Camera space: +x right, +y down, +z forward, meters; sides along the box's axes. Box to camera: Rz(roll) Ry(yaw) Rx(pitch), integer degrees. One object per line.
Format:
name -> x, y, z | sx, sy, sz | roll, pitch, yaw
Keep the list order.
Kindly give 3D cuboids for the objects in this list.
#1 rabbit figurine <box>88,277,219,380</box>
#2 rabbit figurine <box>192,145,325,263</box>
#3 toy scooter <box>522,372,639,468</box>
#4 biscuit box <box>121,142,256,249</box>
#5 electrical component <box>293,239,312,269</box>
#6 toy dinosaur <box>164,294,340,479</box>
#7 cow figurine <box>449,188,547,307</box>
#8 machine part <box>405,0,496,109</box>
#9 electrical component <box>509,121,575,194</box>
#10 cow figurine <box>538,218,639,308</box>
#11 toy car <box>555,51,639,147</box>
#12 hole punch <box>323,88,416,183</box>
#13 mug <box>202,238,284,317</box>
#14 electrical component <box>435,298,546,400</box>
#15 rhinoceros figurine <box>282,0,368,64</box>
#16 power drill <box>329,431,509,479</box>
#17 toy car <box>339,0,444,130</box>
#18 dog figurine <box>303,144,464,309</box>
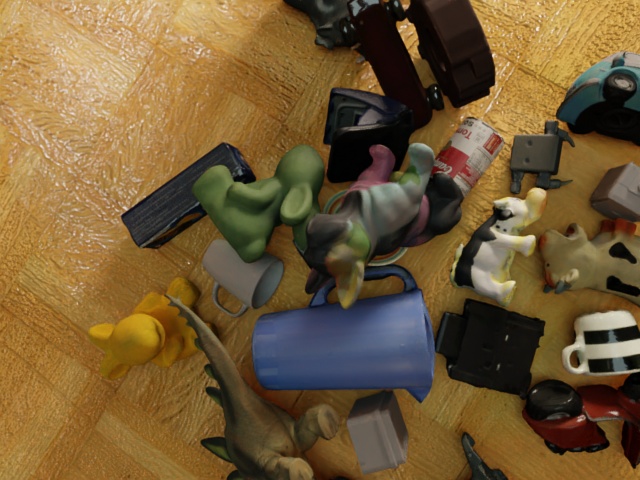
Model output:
rabbit figurine -> -0.246, 0.130, 0.763 | 0.162, 0.173, 0.121 | -18, 90, 4
rabbit figurine -> -0.062, -0.060, 0.726 | 0.170, 0.121, 0.159 | -38, 54, -1
toy scooter -> 0.372, 0.247, 0.713 | 0.184, 0.075, 0.135 | -15, 111, 19
biscuit box -> -0.198, -0.065, 0.818 | 0.203, 0.059, 0.063 | -34, 82, 7
electrical component -> -0.002, -0.002, 0.792 | 0.075, 0.047, 0.119 | -32, 83, 6
toy dinosaur -> -0.069, 0.274, 0.708 | 0.199, 0.105, 0.470 | -11, 105, 41
cow figurine -> 0.248, 0.000, 0.745 | 0.098, 0.068, 0.167 | 22, 90, 25
machine part -> 0.172, -0.261, 0.716 | 0.056, 0.179, 0.179 | -25, 85, 8
electrical component -> 0.311, -0.114, 0.752 | 0.078, 0.045, 0.102 | 1, 85, 37
cow figurine -> 0.386, 0.037, 0.716 | 0.195, 0.085, 0.127 | 24, 89, 5
toy car -> 0.407, -0.195, 0.711 | 0.162, 0.109, 0.103 | 13, 73, 0
hole punch -> 0.062, -0.148, 0.751 | 0.116, 0.142, 0.092 | -6, 55, -11
mug -> -0.124, 0.052, 0.798 | 0.107, 0.080, 0.109 | 30, 96, 20
electrical component -> 0.231, 0.146, 0.747 | 0.134, 0.058, 0.114 | 14, 88, 8
rhinoceros figurine -> 0.021, -0.339, 0.787 | 0.190, 0.073, 0.112 | 41, 93, 8
power drill -> 0.153, 0.364, 0.741 | 0.207, 0.086, 0.232 | -44, 82, 1
toy car -> 0.100, -0.244, 0.744 | 0.089, 0.053, 0.202 | -21, 118, 22
dog figurine -> 0.074, -0.006, 0.683 | 0.109, 0.191, 0.219 | 18, 72, 48
